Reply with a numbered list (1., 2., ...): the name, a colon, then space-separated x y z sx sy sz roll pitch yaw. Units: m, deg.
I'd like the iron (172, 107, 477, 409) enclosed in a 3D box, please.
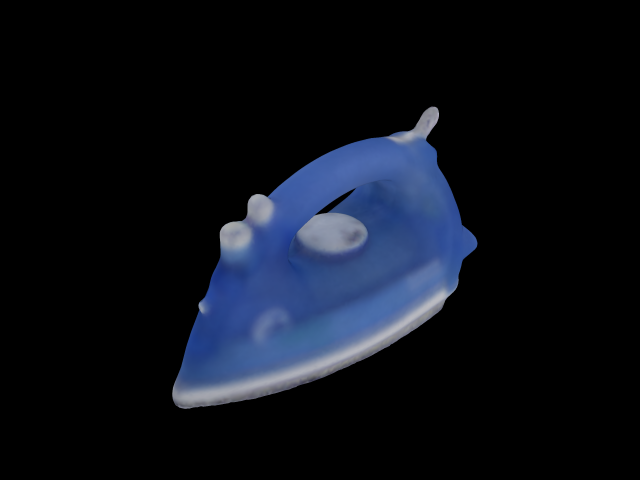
1. iron: 0.004 0.001 0.400 0.259 0.141 0.118 -27 41 -35
